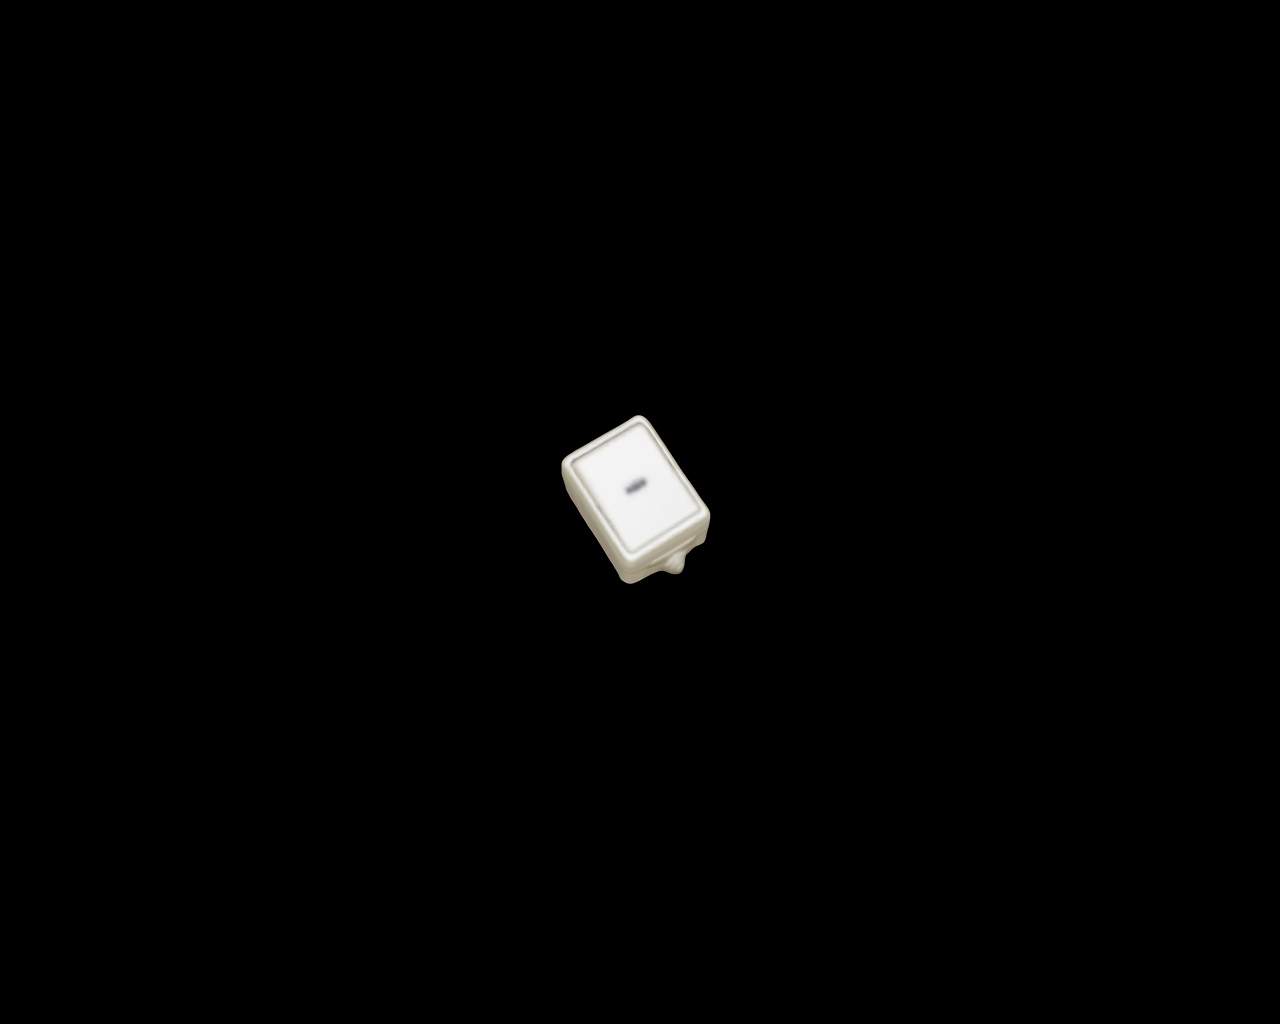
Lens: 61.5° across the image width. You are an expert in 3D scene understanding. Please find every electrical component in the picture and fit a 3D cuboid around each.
[{"bbox_3d":[0.001,-0.003,0.650,0.062,0.096,0.061,-30,-15,-9],"label":"electrical component"}]
